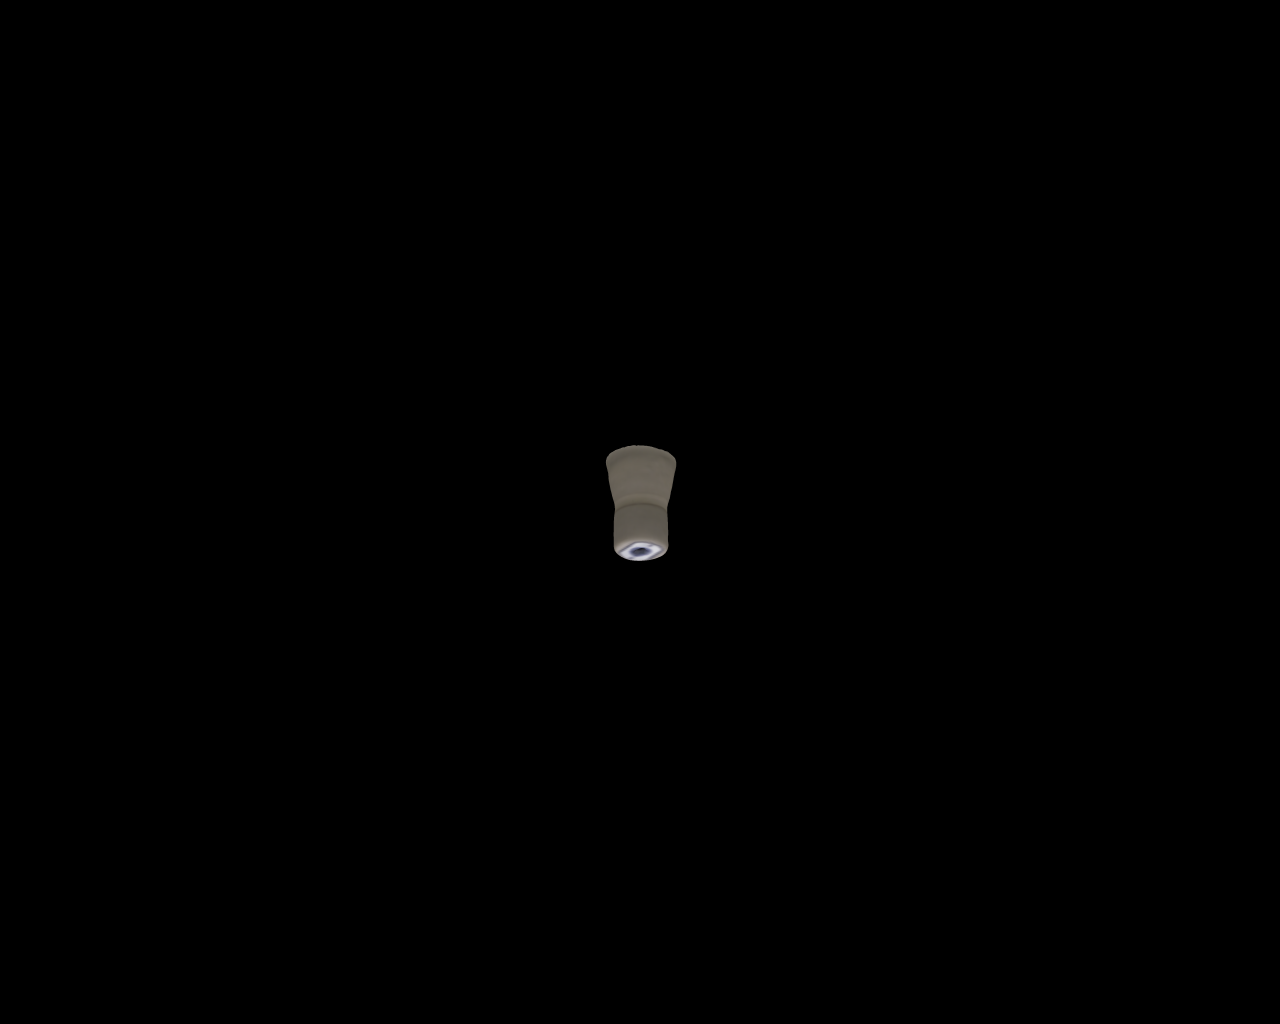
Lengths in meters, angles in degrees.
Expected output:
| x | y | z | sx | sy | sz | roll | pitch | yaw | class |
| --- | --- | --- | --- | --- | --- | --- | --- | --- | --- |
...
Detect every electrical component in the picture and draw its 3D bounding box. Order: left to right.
| x | y | z | sx | sy | sz | roll | pitch | yaw | class |
| --- | --- | --- | --- | --- | --- | --- | --- | --- | --- |
| 0.001 | -0.003 | 0.650 | 0.044 | 0.065 | 0.044 | 0 | -27 | 0 | electrical component |
